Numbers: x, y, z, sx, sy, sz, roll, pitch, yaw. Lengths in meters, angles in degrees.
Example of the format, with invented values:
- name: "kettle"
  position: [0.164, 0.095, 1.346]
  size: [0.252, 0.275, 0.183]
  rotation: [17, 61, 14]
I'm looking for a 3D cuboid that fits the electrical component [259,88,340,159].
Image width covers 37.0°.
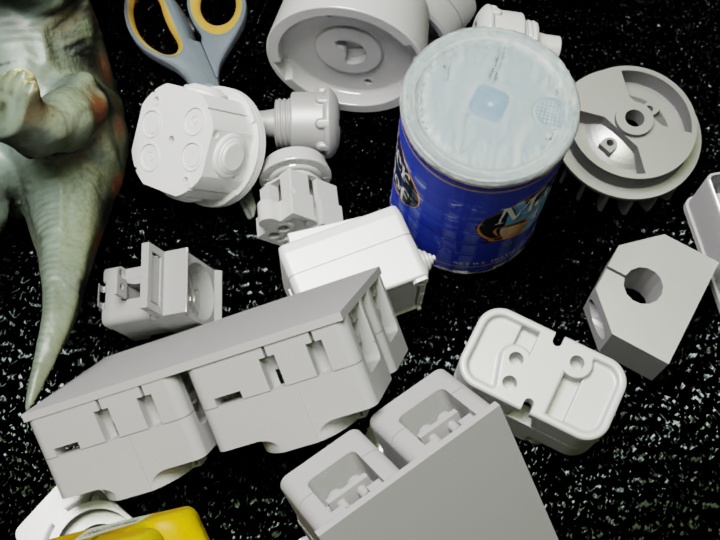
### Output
- name: "electrical component"
  position: [-0.045, -0.100, 0.731]
  size: [0.062, 0.048, 0.048]
  rotation: [0, 69, 1]

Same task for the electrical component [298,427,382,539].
- name: "electrical component"
  position: [0.002, 0.142, 0.623]
  size: [0.052, 0.073, 0.138]
  rotation: [32, 72, 11]

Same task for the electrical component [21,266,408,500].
- name: "electrical component"
  position: [-0.074, 0.065, 0.601]
  size: [0.186, 0.105, 0.060]
  rotation: [-18, 98, 15]

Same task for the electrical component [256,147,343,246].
- name: "electrical component"
  position: [-0.041, -0.047, 0.707]
  size: [0.066, 0.048, 0.055]
  rotation: [18, 53, -39]

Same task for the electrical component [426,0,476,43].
- name: "electrical component"
  position: [0.024, -0.219, 0.776]
  size: [0.138, 0.052, 0.073]
  rotation: [32, 72, 11]

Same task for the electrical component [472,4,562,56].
- name: "electrical component"
  position: [0.110, -0.160, 0.760]
  size: [0.062, 0.048, 0.048]
  rotation: [6, 69, -6]

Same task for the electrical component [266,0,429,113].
- name: "electrical component"
  position: [-0.004, -0.163, 0.727]
  size: [0.108, 0.108, 0.060]
  rotation: [10, 63, 3]

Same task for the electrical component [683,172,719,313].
- name: "electrical component"
  position: [0.283, -0.014, 0.700]
  size: [0.109, 0.056, 0.108]
  rotation: [-11, 69, -5]

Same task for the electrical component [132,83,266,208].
- name: "electrical component"
  position: [-0.105, -0.082, 0.702]
  size: [0.080, 0.051, 0.080]
  rotation: [-1, 88, 35]

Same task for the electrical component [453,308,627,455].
- name: "electrical component"
  position: [0.107, 0.071, 0.661]
  size: [0.095, 0.059, 0.053]
  rotation: [26, 70, 8]

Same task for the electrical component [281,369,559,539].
- name: "electrical component"
  position: [0.046, 0.156, 0.569]
  size: [0.105, 0.186, 0.060]
  rotation: [-33, 30, -13]

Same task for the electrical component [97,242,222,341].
- name: "electrical component"
  position: [-0.125, 0.017, 0.673]
  size: [0.064, 0.081, 0.042]
  rotation: [-9, 68, 19]

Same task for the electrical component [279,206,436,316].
- name: "electrical component"
  position: [0.000, 0.000, 0.685]
  size: [0.096, 0.061, 0.061]
  rotation: [-20, 70, -9]

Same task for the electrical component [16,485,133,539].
- name: "electrical component"
  position: [-0.125, 0.213, 0.600]
  size: [0.186, 0.060, 0.105]
  rotation: [37, 73, 12]
